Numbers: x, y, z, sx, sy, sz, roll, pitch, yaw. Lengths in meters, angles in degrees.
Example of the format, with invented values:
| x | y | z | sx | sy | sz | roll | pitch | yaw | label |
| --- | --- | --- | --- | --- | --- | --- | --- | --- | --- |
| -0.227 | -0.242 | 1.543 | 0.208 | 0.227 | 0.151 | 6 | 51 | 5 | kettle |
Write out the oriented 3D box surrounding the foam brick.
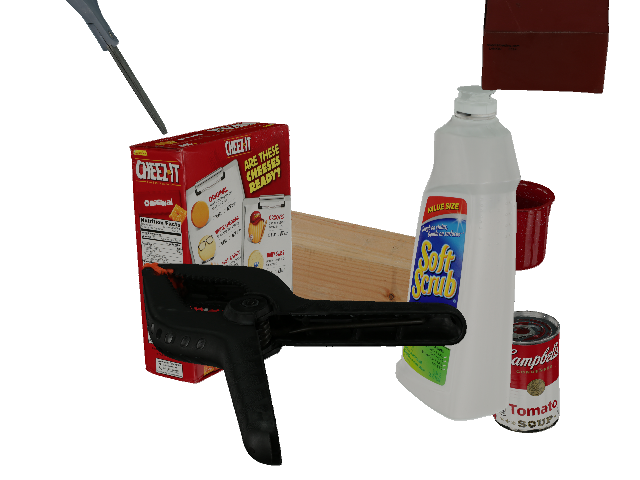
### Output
| x | y | z | sx | sy | sz | roll | pitch | yaw | label |
| --- | --- | --- | --- | --- | --- | --- | --- | --- | --- |
| 0.142 | -0.130 | 0.679 | 0.078 | 0.051 | 0.053 | 4 | -37 | 10 | foam brick |

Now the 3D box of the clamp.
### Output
| x | y | z | sx | sy | sz | roll | pitch | yaw | label |
| --- | --- | --- | --- | --- | --- | --- | --- | --- | --- |
| -0.029 | 0.051 | 0.642 | 0.164 | 0.036 | 0.210 | -22 | 30 | -33 | clamp |

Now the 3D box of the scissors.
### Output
| x | y | z | sx | sy | sz | roll | pitch | yaw | label |
| --- | --- | --- | --- | --- | --- | --- | --- | --- | --- |
| -0.191 | -0.190 | 0.936 | 0.016 | 0.201 | 0.096 | -28 | 28 | 12 | scissors |

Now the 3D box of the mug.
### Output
| x | y | z | sx | sy | sz | roll | pitch | yaw | label |
| --- | --- | --- | --- | --- | --- | --- | --- | --- | --- |
| 0.231 | -0.021 | 1.252 | 0.093 | 0.081 | 0.117 | 21 | 33 | 38 | mug |

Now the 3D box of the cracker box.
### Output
| x | y | z | sx | sy | sz | roll | pitch | yaw | label |
| --- | --- | --- | --- | --- | --- | --- | --- | --- | --- |
| -0.097 | 0.005 | 1.000 | 0.072 | 0.214 | 0.163 | 7 | 16 | 31 | cracker box |

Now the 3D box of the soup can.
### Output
| x | y | z | sx | sy | sz | roll | pitch | yaw | label |
| --- | --- | --- | --- | --- | --- | --- | --- | --- | --- |
| 0.202 | 0.130 | 1.055 | 0.068 | 0.102 | 0.068 | -5 | 22 | 2 | soup can |

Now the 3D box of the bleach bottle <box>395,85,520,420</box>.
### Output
| x | y | z | sx | sy | sz | roll | pitch | yaw | label |
| --- | --- | --- | --- | --- | --- | --- | --- | --- | --- |
| 0.108 | 0.006 | 0.821 | 0.068 | 0.251 | 0.103 | -9 | 22 | -25 | bleach bottle |

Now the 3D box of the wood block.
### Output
| x | y | z | sx | sy | sz | roll | pitch | yaw | label |
| --- | --- | --- | --- | --- | --- | --- | --- | --- | --- |
| 0.041 | 0.040 | 1.186 | 0.206 | 0.091 | 0.090 | 13 | 24 | 17 | wood block |
